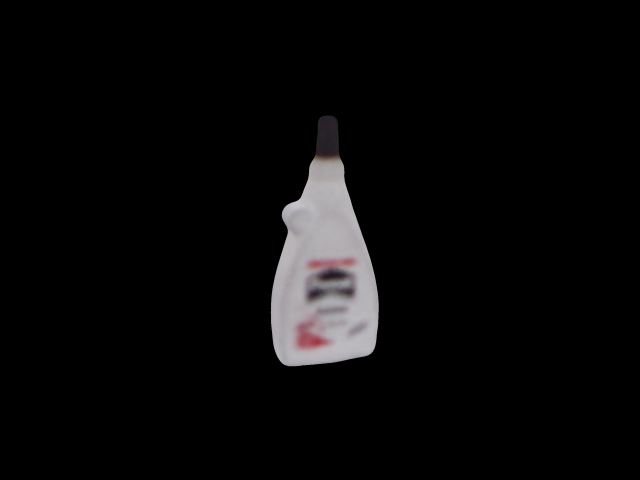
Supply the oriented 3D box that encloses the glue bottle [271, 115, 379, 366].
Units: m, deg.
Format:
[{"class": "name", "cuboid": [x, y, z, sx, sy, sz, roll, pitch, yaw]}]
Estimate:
[{"class": "glue bottle", "cuboid": [0.004, 0.001, 0.400, 0.078, 0.173, 0.037, -6, 17, -19]}]
